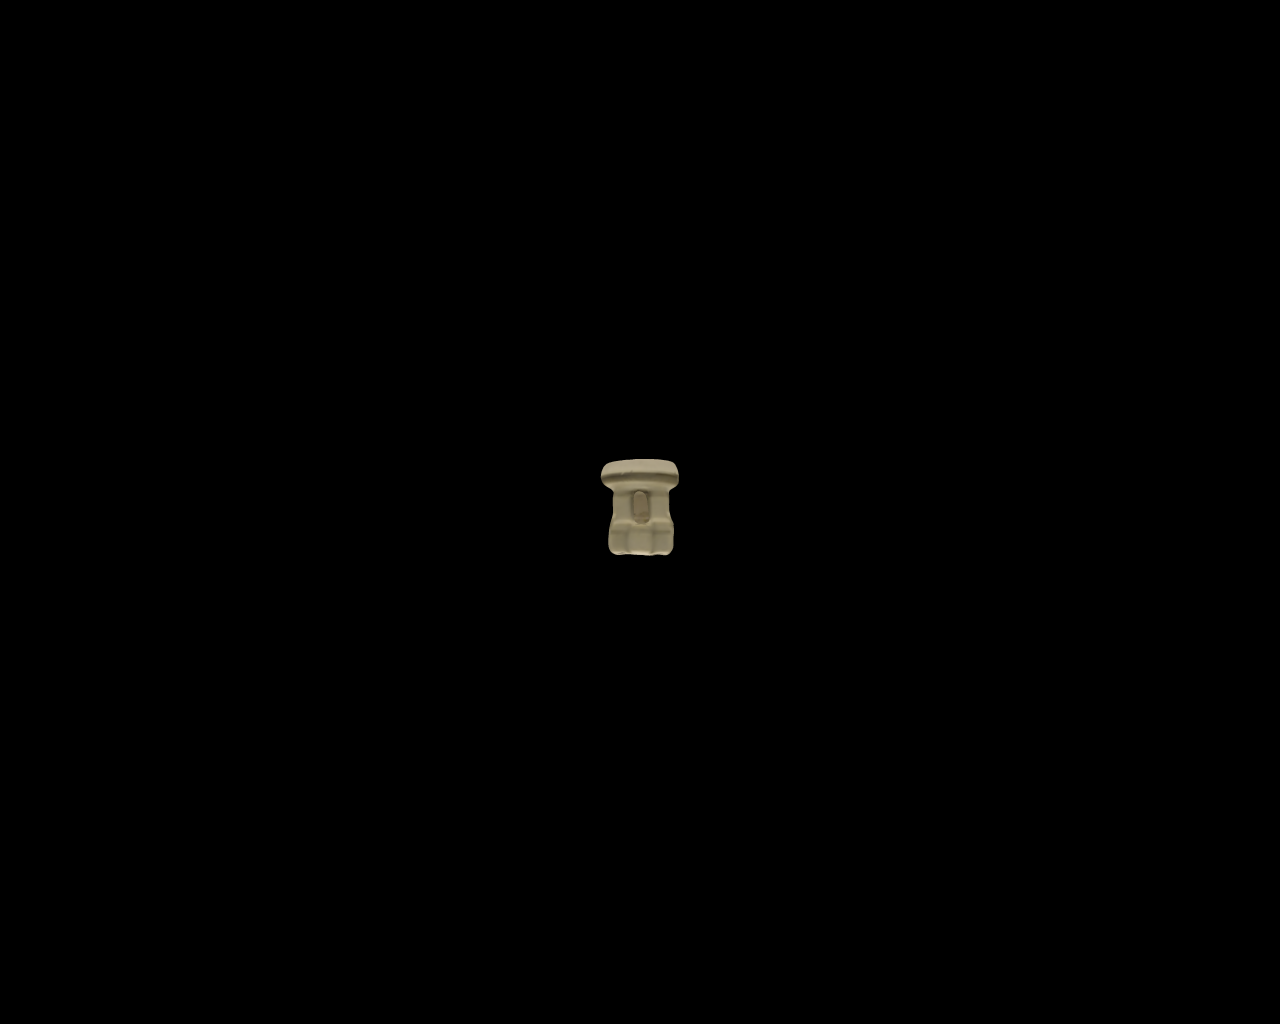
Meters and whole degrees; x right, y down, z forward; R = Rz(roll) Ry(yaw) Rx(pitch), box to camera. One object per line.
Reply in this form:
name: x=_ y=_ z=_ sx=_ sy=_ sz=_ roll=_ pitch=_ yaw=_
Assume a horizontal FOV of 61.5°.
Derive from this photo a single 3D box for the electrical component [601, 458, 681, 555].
electrical component: x=0.001 y=-0.003 z=0.650 sx=0.048 sy=0.055 sz=0.066 roll=0 pitch=-4 yaw=0
